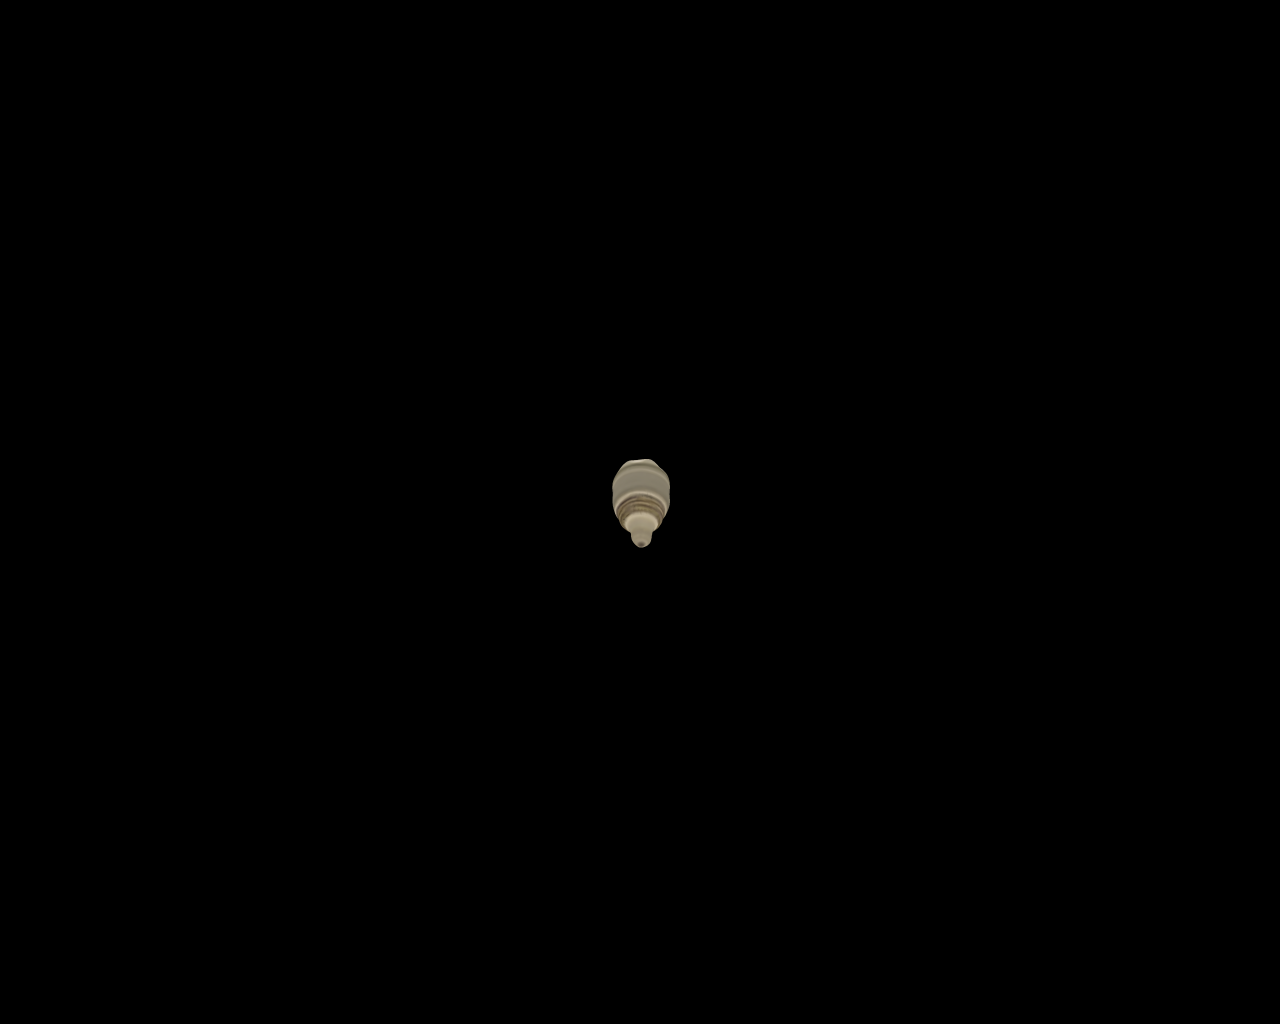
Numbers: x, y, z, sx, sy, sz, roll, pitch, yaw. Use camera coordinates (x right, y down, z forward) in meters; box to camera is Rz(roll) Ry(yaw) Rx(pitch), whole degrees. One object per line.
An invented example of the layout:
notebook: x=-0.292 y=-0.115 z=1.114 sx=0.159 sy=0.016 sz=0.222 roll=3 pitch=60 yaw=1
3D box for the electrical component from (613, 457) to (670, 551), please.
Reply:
electrical component: x=0.001 y=-0.003 z=0.650 sx=0.035 sy=0.061 sz=0.035 roll=0 pitch=-43 yaw=0
